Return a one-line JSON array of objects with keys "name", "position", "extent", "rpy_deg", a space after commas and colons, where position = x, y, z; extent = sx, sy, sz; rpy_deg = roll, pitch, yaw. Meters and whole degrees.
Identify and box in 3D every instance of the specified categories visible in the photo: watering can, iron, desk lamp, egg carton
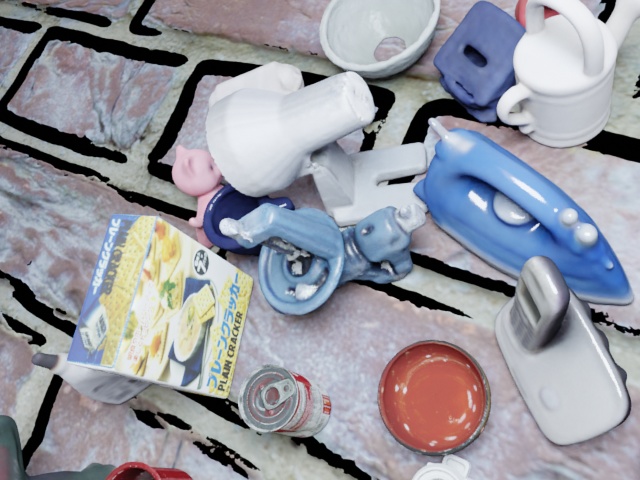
[{"name": "watering can", "position": [0.262, -0.194, 0.605], "extent": [0.100, 0.194, 0.173], "rpy_deg": [30, 82, 30]}, {"name": "iron", "position": [0.211, -0.035, 0.589], "extent": [0.119, 0.142, 0.257], "rpy_deg": [-48, 60, -2]}, {"name": "desk lamp", "position": [0.005, -0.105, 0.662], "extent": [0.202, 0.214, 0.118], "rpy_deg": [-8, 66, 19]}, {"name": "egg carton", "position": [-0.088, -0.187, 0.819], "extent": [0.150, 0.070, 0.107], "rpy_deg": [-18, 63, 15]}]

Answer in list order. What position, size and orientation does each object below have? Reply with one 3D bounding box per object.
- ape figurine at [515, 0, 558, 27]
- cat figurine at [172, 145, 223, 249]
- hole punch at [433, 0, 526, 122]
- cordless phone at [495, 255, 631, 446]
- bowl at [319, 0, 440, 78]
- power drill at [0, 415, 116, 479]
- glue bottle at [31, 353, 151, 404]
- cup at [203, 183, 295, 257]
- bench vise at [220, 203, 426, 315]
[{"name": "ape figurine", "position": [0.274, -0.291, 0.700], "extent": [0.078, 0.092, 0.076], "rpy_deg": [-33, 60, 7]}, {"name": "cat figurine", "position": [-0.159, -0.065, 0.769], "extent": [0.067, 0.118, 0.128], "rpy_deg": [-12, 65, 18]}, {"name": "hole punch", "position": [0.200, -0.217, 0.700], "extent": [0.101, 0.091, 0.108], "rpy_deg": [-39, 60, 4]}, {"name": "cordless phone", "position": [0.212, 0.098, 0.508], "extent": [0.094, 0.185, 0.147], "rpy_deg": [-28, 61, 10]}, {"name": "bowl", "position": [0.088, -0.283, 0.783], "extent": [0.167, 0.075, 0.167], "rpy_deg": [-8, 66, 19]}, {"name": "power drill", "position": [-0.303, 0.303, 0.621], "extent": [0.075, 0.209, 0.229], "rpy_deg": [-38, 60, 4]}, {"name": "glue bottle", "position": [-0.275, 0.158, 0.691], "extent": [0.078, 0.173, 0.037], "rpy_deg": [-33, 60, 7]}, {"name": "cup", "position": [-0.076, -0.020, 0.729], "extent": [0.117, 0.095, 0.091], "rpy_deg": [-14, 64, 17]}, {"name": "bench vise", "position": [0.000, -0.006, 0.619], "extent": [0.207, 0.220, 0.121], "rpy_deg": [-39, 59, 4]}]
